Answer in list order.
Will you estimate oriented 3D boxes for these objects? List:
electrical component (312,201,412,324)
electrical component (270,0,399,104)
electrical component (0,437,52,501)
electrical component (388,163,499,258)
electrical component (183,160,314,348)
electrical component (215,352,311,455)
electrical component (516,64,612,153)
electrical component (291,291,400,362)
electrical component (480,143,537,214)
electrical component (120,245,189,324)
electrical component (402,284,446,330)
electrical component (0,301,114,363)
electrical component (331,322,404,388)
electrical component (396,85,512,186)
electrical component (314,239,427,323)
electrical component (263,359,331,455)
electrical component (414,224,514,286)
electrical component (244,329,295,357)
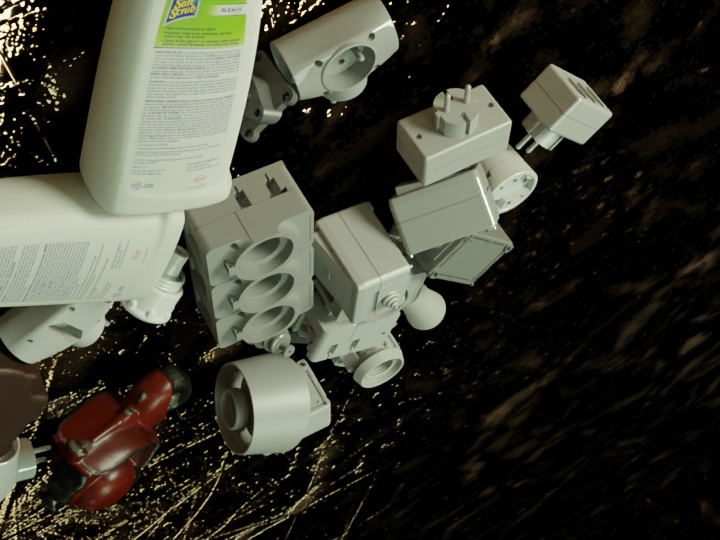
[{"bbox_3d":[0.000,0.000,0.938,0.061,0.096,0.061,-22,151,-20],"label":"electrical component"},{"bbox_3d":[-0.015,-0.143,0.745,0.077,0.044,0.079,-29,153,-7],"label":"electrical component"},{"bbox_3d":[-0.311,0.169,0.945,0.079,0.044,0.077,-9,144,-38],"label":"electrical component"},{"bbox_3d":[0.066,-0.054,0.932,0.096,0.061,0.061,-19,-172,13],"label":"electrical component"},{"bbox_3d":[-0.088,-0.006,0.875,0.089,0.061,0.150,-24,151,-17],"label":"electrical component"},{"bbox_3d":[-0.099,0.132,1.050,0.064,0.099,0.099,-5,142,-31],"label":"electrical component"},{"bbox_3d":[0.170,-0.133,0.953,0.076,0.047,0.066,-46,150,24],"label":"electrical component"},{"bbox_3d":[-0.013,0.046,1.049,0.089,0.050,0.055,-12,146,-34],"label":"electrical component"},{"bbox_3d":[0.126,-0.087,0.982,0.055,0.047,0.055,-25,152,-14],"label":"electrical component"},{"bbox_3d":[-0.158,0.008,0.845,0.048,0.048,0.062,9,124,-52],"label":"electrical component"},{"bbox_3d":[0.058,0.031,1.111,0.044,0.044,0.065,-36,148,6],"label":"electrical component"},{"bbox_3d":[-0.222,0.036,0.823,0.077,0.043,0.079,-36,152,7],"label":"electrical component"},{"bbox_3d":[0.010,0.086,1.132,0.078,0.057,0.058,-43,151,19],"label":"electrical component"},{"bbox_3d":[0.077,-0.121,0.874,0.083,0.047,0.075,-25,152,-14],"label":"electrical component"},{"bbox_3d":[0.012,0.011,1.013,0.089,0.055,0.050,-13,147,-33],"label":"electrical component"},{"bbox_3d":[-0.085,0.149,1.129,0.096,0.061,0.061,-24,151,-16],"label":"electrical component"},{"bbox_3d":[0.087,-0.031,1.017,0.061,0.061,0.096,-45,150,23],"label":"electrical component"},{"bbox_3d":[-0.087,0.050,0.956,0.040,0.078,0.040,-32,145,-27],"label":"electrical component"}]
